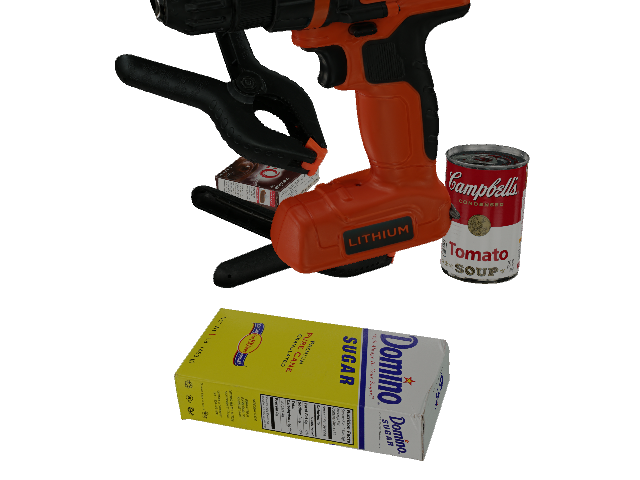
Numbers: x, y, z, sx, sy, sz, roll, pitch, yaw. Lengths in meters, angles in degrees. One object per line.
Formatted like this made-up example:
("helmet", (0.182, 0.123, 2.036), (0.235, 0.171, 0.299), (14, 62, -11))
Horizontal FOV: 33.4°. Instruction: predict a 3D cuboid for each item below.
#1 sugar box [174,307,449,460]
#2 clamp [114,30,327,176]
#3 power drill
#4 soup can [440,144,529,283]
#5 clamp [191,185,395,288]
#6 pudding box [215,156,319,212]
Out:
("sugar box", (-0.003, 0.097, 0.750), (0.176, 0.048, 0.093), (4, 30, 16))
("clamp", (-0.059, -0.122, 0.828), (0.171, 0.120, 0.039), (36, -26, -2))
("power drill", (0.007, -0.077, 0.570), (0.184, 0.188, 0.057), (-13, 34, -17))
("soup can", (0.135, -0.023, 0.889), (0.068, 0.102, 0.068), (1, 20, 0))
("clamp", (-0.022, 0.006, 1.046), (0.209, 0.036, 0.164), (9, 30, -12))
("pudding box", (-0.064, -0.077, 1.323), (0.090, 0.039, 0.113), (13, 34, 23))
